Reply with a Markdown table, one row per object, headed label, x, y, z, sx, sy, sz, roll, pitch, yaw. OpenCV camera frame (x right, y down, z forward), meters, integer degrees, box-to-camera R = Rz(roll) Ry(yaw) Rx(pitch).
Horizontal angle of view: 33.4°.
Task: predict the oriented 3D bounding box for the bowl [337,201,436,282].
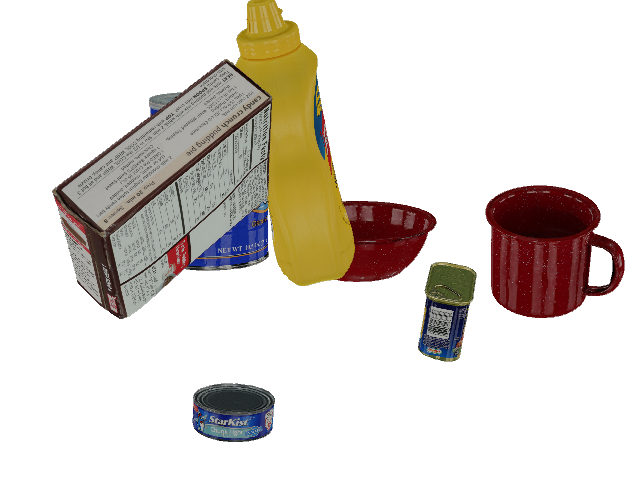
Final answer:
| label | x | y | z | sx | sy | sz | roll | pitch | yaw |
| --- | --- | --- | --- | --- | --- | --- | --- | --- | --- |
| bowl | 0.039 | 0.003 | 1.104 | 0.162 | 0.055 | 0.162 | -1 | 16 | 0 |

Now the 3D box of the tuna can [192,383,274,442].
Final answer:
| label | x | y | z | sx | sy | sz | roll | pitch | yaw |
| --- | --- | --- | --- | --- | --- | --- | --- | --- | --- |
| tuna can | -0.091 | 0.180 | 1.118 | 0.086 | 0.034 | 0.086 | 4 | 12 | -1 |

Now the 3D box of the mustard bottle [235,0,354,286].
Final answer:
| label | x | y | z | sx | sy | sz | roll | pitch | yaw |
| --- | --- | --- | --- | --- | --- | --- | --- | --- | --- |
| mustard bottle | -0.021 | -0.071 | 0.727 | 0.058 | 0.191 | 0.096 | -11 | 28 | 3 |

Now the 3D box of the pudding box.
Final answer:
| label | x | y | z | sx | sy | sz | roll | pitch | yaw |
| --- | --- | --- | --- | --- | --- | --- | --- | --- | --- |
| pudding box | -0.074 | -0.024 | 0.531 | 0.039 | 0.113 | 0.090 | 38 | -26 | 18 |

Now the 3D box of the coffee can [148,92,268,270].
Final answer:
| label | x | y | z | sx | sy | sz | roll | pitch | yaw |
| --- | --- | --- | --- | --- | --- | --- | --- | --- | --- |
| coffee can | -0.096 | -0.055 | 0.931 | 0.103 | 0.140 | 0.103 | 1 | 14 | 0 |

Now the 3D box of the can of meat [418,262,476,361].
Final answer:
| label | x | y | z | sx | sy | sz | roll | pitch | yaw |
| --- | --- | --- | --- | --- | --- | --- | --- | --- | --- |
| can of meat | 0.152 | 0.087 | 1.295 | 0.057 | 0.084 | 0.102 | 11 | 25 | 7 |

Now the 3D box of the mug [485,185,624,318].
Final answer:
| label | x | y | z | sx | sy | sz | roll | pitch | yaw |
| --- | --- | --- | --- | --- | --- | --- | --- | --- | --- |
| mug | 0.195 | 0.013 | 0.890 | 0.117 | 0.081 | 0.093 | 13 | 35 | 26 |
